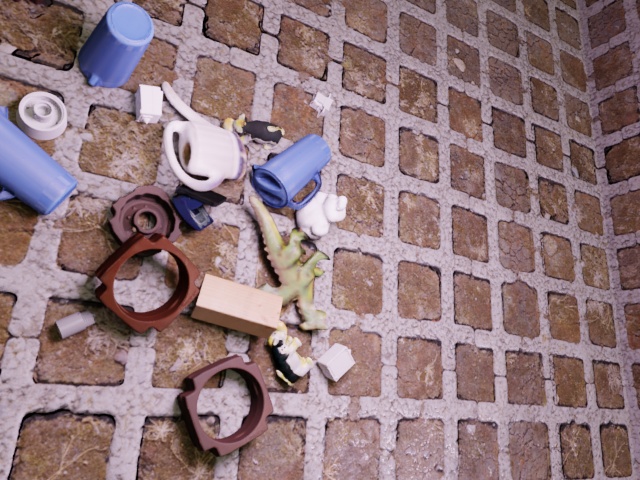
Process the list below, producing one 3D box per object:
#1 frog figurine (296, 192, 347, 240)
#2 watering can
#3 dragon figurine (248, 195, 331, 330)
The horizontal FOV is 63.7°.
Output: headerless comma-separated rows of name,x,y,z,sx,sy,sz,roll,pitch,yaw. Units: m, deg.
frog figurine,0.005,-0.075,1.495,0.122,0.140,0.158,22,-23,-24
watering can,-0.316,-0.277,1.388,0.224,0.354,0.102,6,-33,-38
dragon figurine,-0.112,0.094,1.416,0.407,0.246,0.121,43,-23,-12
